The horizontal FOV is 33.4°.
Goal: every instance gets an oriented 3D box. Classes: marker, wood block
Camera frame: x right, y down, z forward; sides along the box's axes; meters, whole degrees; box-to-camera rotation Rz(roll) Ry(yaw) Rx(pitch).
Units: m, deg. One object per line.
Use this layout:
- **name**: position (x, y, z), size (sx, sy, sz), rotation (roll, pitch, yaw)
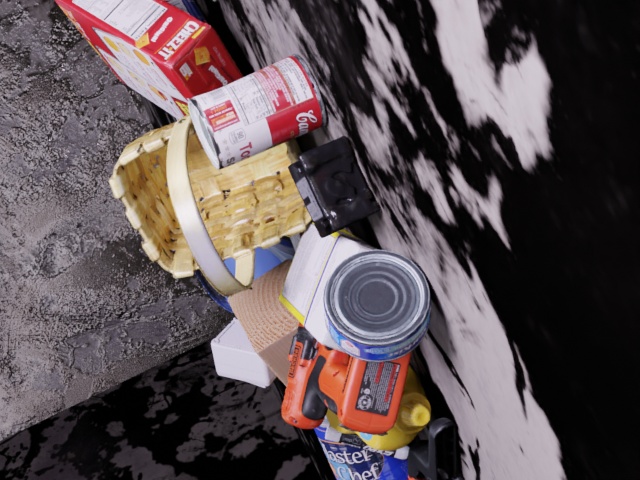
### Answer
- **marker**: position (0.066, 0.227, 1.181), size (0.020, 0.121, 0.020), rotation (-166, 92, -87)
- **wood block**: position (-0.019, 0.123, 1.286), size (0.090, 0.091, 0.206), rotation (58, -179, 36)

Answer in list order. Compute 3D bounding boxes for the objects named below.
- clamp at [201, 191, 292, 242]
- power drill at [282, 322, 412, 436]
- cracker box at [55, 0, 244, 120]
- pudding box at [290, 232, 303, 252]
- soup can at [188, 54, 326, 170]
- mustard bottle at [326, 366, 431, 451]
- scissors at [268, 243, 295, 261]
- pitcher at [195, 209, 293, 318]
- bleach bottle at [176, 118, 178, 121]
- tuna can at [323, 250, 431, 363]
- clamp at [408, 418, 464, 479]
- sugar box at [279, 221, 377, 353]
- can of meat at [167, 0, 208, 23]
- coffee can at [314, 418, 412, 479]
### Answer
- **clamp**: position (-0.085, -0.038, 1.276), size (0.172, 0.120, 0.039), rotation (27, 113, 41)
- **power drill**: position (0.026, 0.108, 1.053), size (0.188, 0.057, 0.184), rotation (-176, 99, -70)
- **cracker box**: position (-0.177, -0.207, 1.195), size (0.214, 0.072, 0.164), rotation (33, 168, 33)
- **pudding box**: position (-0.008, 0.002, 1.176), size (0.090, 0.039, 0.113), rotation (-127, 16, -60)
- **soup can**: position (-0.055, -0.110, 0.920), size (0.068, 0.102, 0.068), rotation (61, 168, 22)
- **mustard bottle**: position (0.061, 0.163, 1.087), size (0.192, 0.058, 0.096), rotation (-175, 89, -69)
- **scissors**: position (-0.054, 0.002, 1.308), size (0.201, 0.016, 0.096), rotation (43, 160, -3)
- **pitcher**: position (-0.083, 0.053, 1.447), size (0.243, 0.145, 0.149), rotation (64, 172, -13)
- **bleach bottle**: position (-0.136, -0.148, 1.442), size (0.251, 0.068, 0.102), rotation (47, 161, 57)
- **tuna can**: position (0.045, 0.051, 0.843), size (0.086, 0.086, 0.034), rotation (60, 169, 27)
- **clamp**: position (0.133, 0.257, 1.067), size (0.164, 0.036, 0.210), rotation (64, 168, 7)
- **sugar box**: position (0.013, 0.039, 0.988), size (0.093, 0.048, 0.176), rotation (-69, 19, 5)
- **can of meat**: position (-0.165, -0.252, 1.336), size (0.084, 0.057, 0.102), rotation (59, 170, 22)
- **coffee can**: position (0.054, 0.237, 1.258), size (0.140, 0.102, 0.103), rotation (68, 171, -25)
